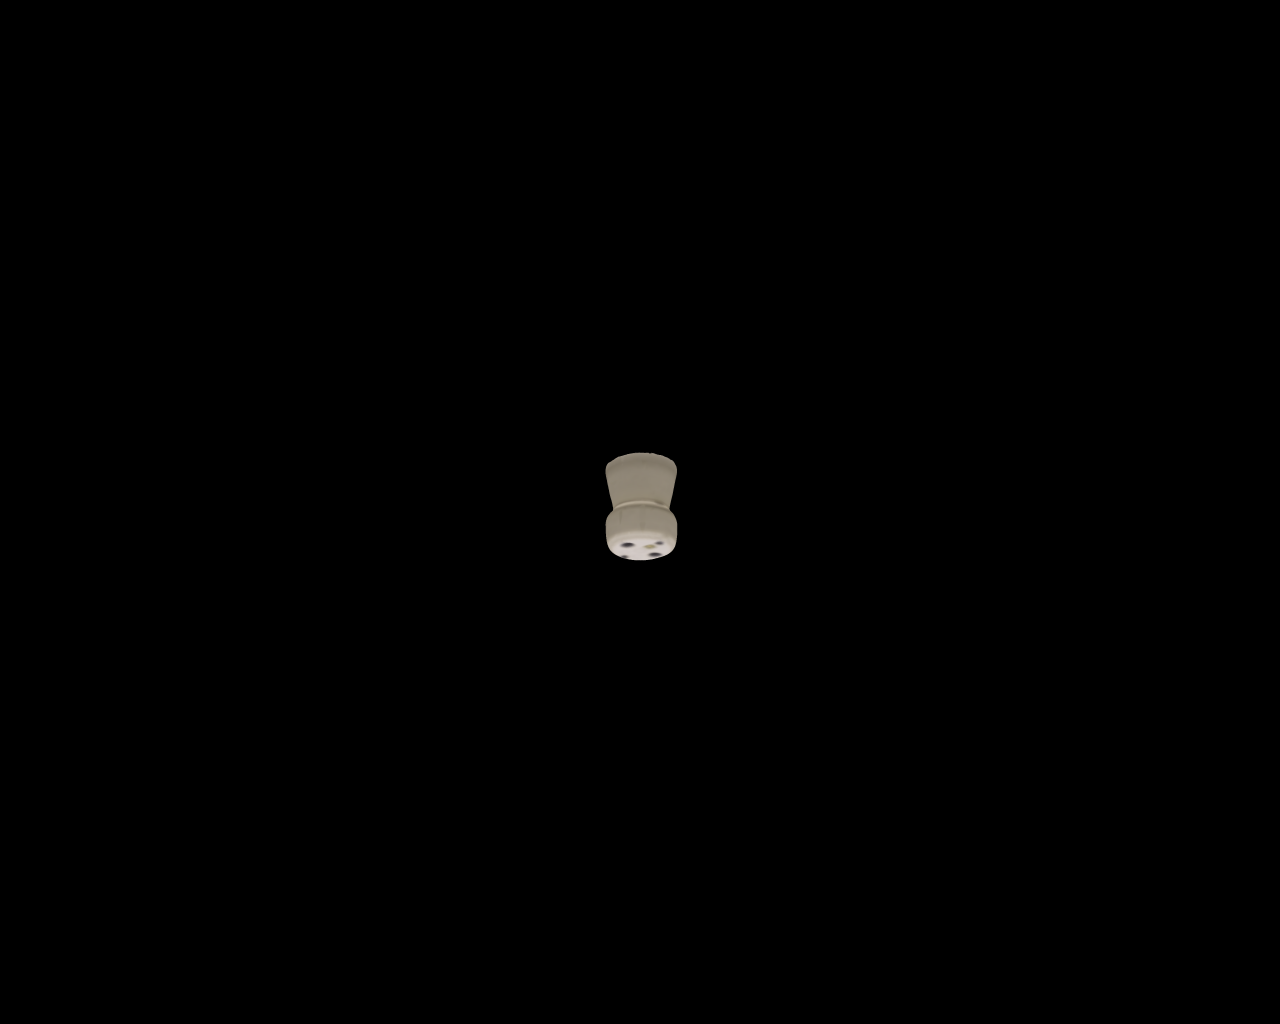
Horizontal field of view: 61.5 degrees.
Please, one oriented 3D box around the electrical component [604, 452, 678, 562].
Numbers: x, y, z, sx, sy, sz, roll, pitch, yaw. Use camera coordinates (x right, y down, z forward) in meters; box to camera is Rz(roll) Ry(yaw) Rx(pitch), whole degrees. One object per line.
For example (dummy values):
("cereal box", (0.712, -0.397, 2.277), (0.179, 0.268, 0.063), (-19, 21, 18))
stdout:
("electrical component", (0.001, -0.003, 0.650), (0.045, 0.055, 0.044), (0, -23, 0))
